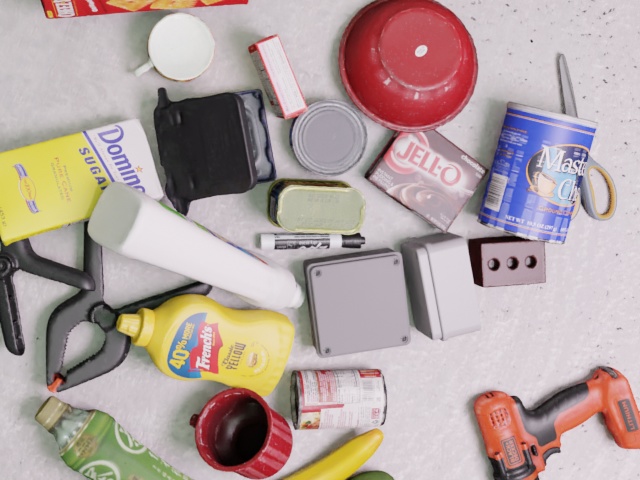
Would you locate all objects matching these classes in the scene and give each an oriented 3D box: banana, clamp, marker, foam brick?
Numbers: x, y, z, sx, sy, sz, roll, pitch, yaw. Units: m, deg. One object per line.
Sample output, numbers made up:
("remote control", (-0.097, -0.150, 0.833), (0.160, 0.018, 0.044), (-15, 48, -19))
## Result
("banana", (-0.013, 0.277, 1.231), (0.197, 0.069, 0.037), (-26, 68, -7))
("clamp", (-0.325, 0.025, 1.149), (0.120, 0.039, 0.171), (-33, 92, -2))
("clamp", (-0.244, 0.073, 1.182), (0.164, 0.036, 0.210), (42, 87, -9))
("marker", (-0.008, 0.002, 1.218), (0.121, 0.020, 0.020), (-1, 97, -9))
("foam brick", (0.216, 0.024, 1.237), (0.078, 0.051, 0.053), (-4, 97, -8))

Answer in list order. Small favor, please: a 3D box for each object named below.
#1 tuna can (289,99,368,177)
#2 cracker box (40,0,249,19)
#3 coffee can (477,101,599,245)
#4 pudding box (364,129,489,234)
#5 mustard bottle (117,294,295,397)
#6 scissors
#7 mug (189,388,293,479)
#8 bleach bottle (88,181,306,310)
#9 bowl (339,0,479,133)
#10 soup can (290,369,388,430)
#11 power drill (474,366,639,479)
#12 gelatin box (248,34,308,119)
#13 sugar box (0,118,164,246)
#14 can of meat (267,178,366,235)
("tuna can", (0.009, -0.115, 1.197), (0.086, 0.034, 0.086), (-1, 97, -8))
("cracker box", (-0.185, -0.323, 1.102), (0.213, 0.072, 0.164), (-6, 81, -8))
("coffee can", (0.243, -0.076, 1.198), (0.102, 0.103, 0.140), (12, 99, -10))
("pudding box", (0.121, -0.076, 1.217), (0.113, 0.039, 0.090), (35, 90, -12))
("mustard bottle", (-0.129, 0.110, 1.171), (0.191, 0.058, 0.096), (15, 107, -24))
("scissors", (0.284, -0.106, 1.249), (0.096, 0.016, 0.202), (-28, 100, -4))
("mug", (-0.091, 0.218, 1.194), (0.117, 0.081, 0.093), (8, 70, 25))
("bleach bottle", (-0.119, 0.020, 1.148), (0.250, 0.103, 0.068), (27, 89, -38))
("bowl", (0.104, -0.202, 1.171), (0.162, 0.055, 0.162), (1, 83, -9))
("soup can", (0.021, 0.181, 1.220), (0.102, 0.068, 0.068), (-1, 97, -9))
("power drill", (0.292, 0.245, 1.274), (0.187, 0.057, 0.184), (-21, 100, -6))
("gelatin box", (-0.045, -0.177, 1.161), (0.030, 0.073, 0.089), (-24, 100, -6))
("sugar box", (-0.264, -0.064, 1.135), (0.176, 0.048, 0.093), (-18, 90, -16))
("can of meat", (-0.004, -0.036, 1.180), (0.102, 0.084, 0.057), (2, 96, -9))
